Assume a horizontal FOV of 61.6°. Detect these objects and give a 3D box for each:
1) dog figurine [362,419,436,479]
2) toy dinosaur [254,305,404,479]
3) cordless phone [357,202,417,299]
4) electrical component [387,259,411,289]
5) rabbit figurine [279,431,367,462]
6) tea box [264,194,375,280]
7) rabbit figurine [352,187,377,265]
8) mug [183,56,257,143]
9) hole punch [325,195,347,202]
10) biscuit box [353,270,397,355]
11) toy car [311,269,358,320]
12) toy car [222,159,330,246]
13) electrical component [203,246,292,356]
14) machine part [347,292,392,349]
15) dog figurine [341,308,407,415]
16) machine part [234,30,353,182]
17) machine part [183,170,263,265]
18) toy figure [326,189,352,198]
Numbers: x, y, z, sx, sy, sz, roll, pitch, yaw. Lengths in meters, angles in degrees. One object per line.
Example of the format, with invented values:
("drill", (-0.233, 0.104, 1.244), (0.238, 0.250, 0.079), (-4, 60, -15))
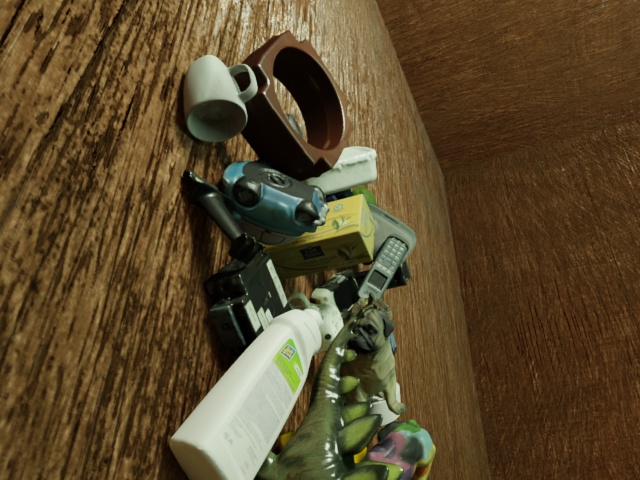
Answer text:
("dog figurine", (0.101, 0.388, 0.911), (0.191, 0.109, 0.219), (-57, 147, -7))
("toy dinosaur", (-0.005, 0.283, 0.624), (0.104, 0.199, 0.471), (59, 28, -46))
("cordless phone", (0.098, 0.030, 1.096), (0.184, 0.146, 0.088), (-59, -175, -20))
("electrical component", (0.163, 0.074, 1.213), (0.119, 0.075, 0.047), (-35, 109, -74))
("rabbit figurine", (0.014, 0.361, 0.749), (0.173, 0.122, 0.162), (81, 1, -53))
("tea box", (-0.002, -0.003, 0.862), (0.098, 0.170, 0.068), (-82, 151, -49))
("rabbit figurine", (0.113, -0.038, 1.262), (0.159, 0.121, 0.170), (54, 31, -59))
("mug", (-0.140, -0.206, 0.736), (0.080, 0.109, 0.107), (30, 36, -53))
("hole punch", (0.014, -0.015, 0.982), (0.116, 0.142, 0.092), (65, 17, 9))
("biscuit box", (0.117, 0.171, 1.219), (0.059, 0.063, 0.202), (-42, 116, -69))
("toy car", (0.037, 0.110, 1.059), (0.073, 0.056, 0.201), (69, 19, -1))
("toy car", (-0.072, -0.045, 0.789), (0.109, 0.162, 0.102), (-76, -169, -61))
("electrical component", (-0.096, 0.084, 0.717), (0.114, 0.058, 0.134), (69, 21, -14))
("machine part", (0.091, 0.189, 1.028), (0.079, 0.079, 0.243), (-83, 177, -45))
("dog figurine", (0.071, 0.200, 0.942), (0.121, 0.172, 0.190), (-11, 99, -33))
("machine part", (-0.045, -0.209, 0.856), (0.200, 0.087, 0.201), (52, 39, -26))
("machine part", (-0.126, -0.031, 0.687), (0.139, 0.039, 0.084), (51, 3, 24))
("toy figure", (0.042, -0.037, 1.058), (0.064, 0.058, 0.154), (23, 58, -52))
